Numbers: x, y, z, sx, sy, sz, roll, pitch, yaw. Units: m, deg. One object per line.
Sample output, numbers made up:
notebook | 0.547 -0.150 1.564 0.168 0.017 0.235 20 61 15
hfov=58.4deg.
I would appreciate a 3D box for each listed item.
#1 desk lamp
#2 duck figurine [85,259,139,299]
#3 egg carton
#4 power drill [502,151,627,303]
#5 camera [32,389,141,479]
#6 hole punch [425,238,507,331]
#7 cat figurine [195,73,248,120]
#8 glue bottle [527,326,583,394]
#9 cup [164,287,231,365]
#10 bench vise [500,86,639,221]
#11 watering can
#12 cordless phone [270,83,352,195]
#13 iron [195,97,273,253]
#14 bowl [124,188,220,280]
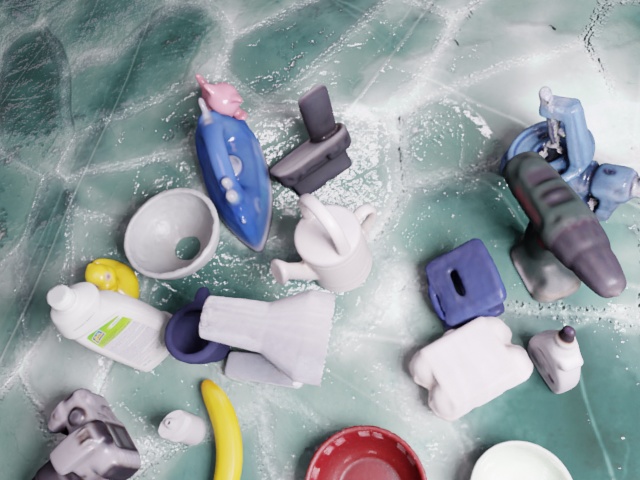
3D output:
desk lamp | -0.062 0.137 0.780 0.202 0.214 0.118 3 66 16
duck figurine | -0.360 0.065 0.960 0.077 0.086 0.104 -39 62 -6
egg carton | 0.202 0.172 0.780 0.150 0.069 0.107 -30 62 -1
power drill | 0.311 0.004 0.755 0.075 0.209 0.229 -22 62 3
camera | -0.359 0.311 0.832 0.137 0.101 0.143 -41 62 -7
hole punch | 0.205 0.067 0.817 0.101 0.091 0.108 -20 62 4
cat figurine | -0.187 -0.262 1.057 0.067 0.118 0.127 -40 62 -7
glue bottle | 0.298 0.139 0.713 0.037 0.173 0.078 -25 61 1
cup | -0.174 0.139 0.874 0.091 0.095 0.118 -2 64 13
bench vise | 0.362 -0.129 0.801 0.207 0.220 0.121 9 67 18
watering can | 0.009 0.004 0.837 0.100 0.194 0.173 25 73 23
cordless phone | -0.027 -0.167 0.934 0.147 0.185 0.094 -40 62 -7
iron | -0.152 -0.114 0.964 0.118 0.142 0.258 -22 62 3
bowl | -0.237 0.000 0.968 0.167 0.075 0.167 -5 64 11
